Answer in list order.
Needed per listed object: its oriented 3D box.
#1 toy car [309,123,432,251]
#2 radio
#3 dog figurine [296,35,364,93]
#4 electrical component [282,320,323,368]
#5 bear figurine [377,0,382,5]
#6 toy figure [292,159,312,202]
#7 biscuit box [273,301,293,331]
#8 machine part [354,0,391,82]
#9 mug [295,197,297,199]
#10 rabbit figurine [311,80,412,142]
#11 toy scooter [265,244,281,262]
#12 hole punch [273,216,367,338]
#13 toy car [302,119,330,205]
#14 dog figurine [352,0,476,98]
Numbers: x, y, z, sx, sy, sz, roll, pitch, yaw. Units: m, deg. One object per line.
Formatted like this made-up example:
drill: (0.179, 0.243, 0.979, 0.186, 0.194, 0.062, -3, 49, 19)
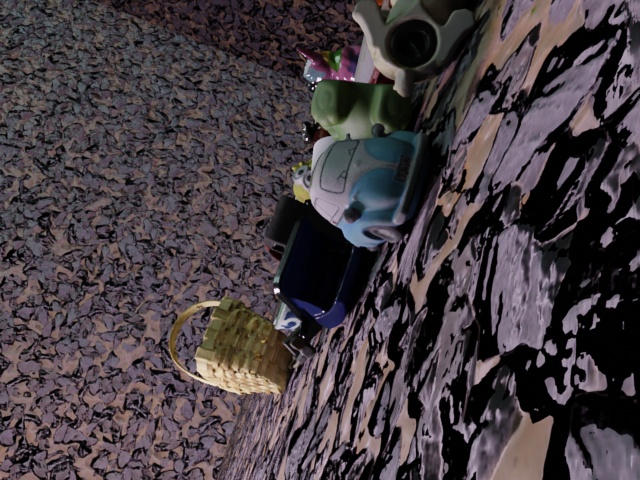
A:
toy car: (0.042, -0.054, 0.542, 0.161, 0.103, 0.109, 134, 157, -75)
radio: (-0.019, -0.002, 0.861, 0.229, 0.131, 0.073, 141, 151, -82)
dog figurine: (0.059, -0.403, 1.189, 0.108, 0.219, 0.191, -93, 22, -71)
electrical component: (-0.026, 0.158, 0.830, 0.078, 0.045, 0.102, -41, -2, -18)
bear figurine: (0.152, -0.466, 0.934, 0.196, 0.132, 0.120, -65, -17, -71)
toy figure: (0.026, -0.137, 1.052, 0.180, 0.089, 0.082, -42, 30, -19)
biscuit box: (-0.041, 0.116, 1.077, 0.202, 0.059, 0.063, 115, 175, -56)
machine part: (0.112, -0.341, 1.003, 0.243, 0.079, 0.079, 102, -176, -54)
mug: (0.010, -0.087, 1.128, 0.107, 0.109, 0.081, -53, 6, 22)
rabbit figurine: (0.049, -0.120, 0.713, 0.159, 0.121, 0.170, -71, -13, -76)
toy scooter: (-0.054, 0.016, 1.211, 0.183, 0.135, 0.075, 120, 171, -61)
hole punch: (0.015, 0.043, 0.655, 0.115, 0.092, 0.142, 58, -138, -55)
toy car: (0.016, -0.117, 0.930, 0.053, 0.089, 0.202, -129, 38, -69)
dog figurine: (0.116, -0.238, 0.627, 0.172, 0.121, 0.190, -66, -10, 5)
